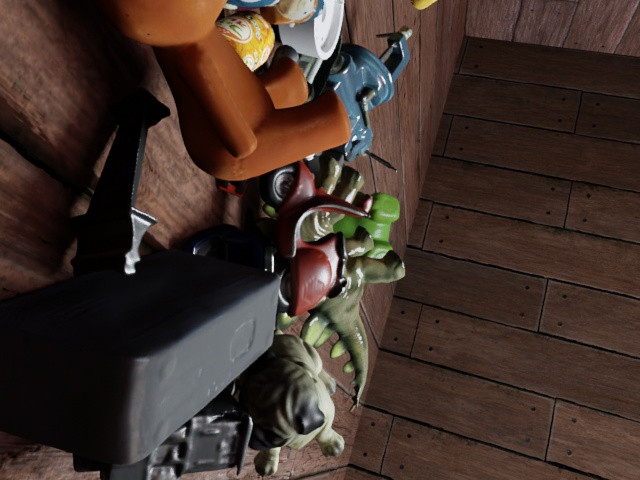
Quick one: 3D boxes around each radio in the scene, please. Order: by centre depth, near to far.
[{"bbox_3d":[-0.127,0.070,0.414,0.229,0.131,0.073,-32,131,-70],"label":"radio"}]

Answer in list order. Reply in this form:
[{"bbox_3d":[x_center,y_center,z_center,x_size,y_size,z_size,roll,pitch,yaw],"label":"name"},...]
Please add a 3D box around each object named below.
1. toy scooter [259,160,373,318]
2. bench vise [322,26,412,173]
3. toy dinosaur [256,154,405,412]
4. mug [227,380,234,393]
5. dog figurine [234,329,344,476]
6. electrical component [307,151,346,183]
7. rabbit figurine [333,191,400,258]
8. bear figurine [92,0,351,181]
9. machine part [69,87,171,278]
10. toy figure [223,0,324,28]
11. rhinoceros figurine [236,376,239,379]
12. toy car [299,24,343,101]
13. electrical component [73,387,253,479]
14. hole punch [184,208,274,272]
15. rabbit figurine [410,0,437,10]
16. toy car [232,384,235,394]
[{"bbox_3d":[-0.001,-0.002,0.627,0.075,0.135,0.183,-157,-114,-67],"label":"toy scooter"},{"bbox_3d":[0.085,-0.253,0.899,0.240,0.129,0.223,-53,138,-16],"label":"bench vise"},{"bbox_3d":[0.008,0.052,0.749,0.198,0.105,0.470,-34,117,-12],"label":"toy dinosaur"},{"bbox_3d":[-0.127,0.148,0.574,0.109,0.081,0.107,-55,178,2],"label":"mug"},{"bbox_3d":[-0.040,0.136,0.547,0.190,0.121,0.172,86,-22,-53],"label":"dog figurine"},{"bbox_3d":[0.012,-0.124,0.886,0.093,0.063,0.021,85,23,-46],"label":"electrical component"},{"bbox_3d":[0.021,-0.034,0.873,0.159,0.170,0.121,34,-65,61],"label":"rabbit figurine"},{"bbox_3d":[-0.072,-0.142,0.374,0.132,0.120,0.195,-28,132,-12],"label":"bear figurine"},{"bbox_3d":[-0.144,-0.041,0.391,0.039,0.084,0.139,24,67,-43],"label":"machine part"},{"bbox_3d":[-0.050,-0.228,0.481,0.154,0.064,0.058,4,64,-44],"label":"toy figure"},{"bbox_3d":[-0.091,0.242,0.829,0.112,0.073,0.190,-69,165,-68],"label":"rhinoceros figurine"},{"bbox_3d":[-0.014,-0.223,0.728,0.073,0.056,0.202,86,24,-64],"label":"toy car"},{"bbox_3d":[-0.137,0.144,0.438,0.134,0.115,0.058,8,95,-31],"label":"electrical component"},{"bbox_3d":[-0.104,0.043,0.591,0.116,0.092,0.142,-137,-135,-71],"label":"hole punch"},{"bbox_3d":[0.095,-0.417,0.811,0.162,0.173,0.121,9,94,-30],"label":"rabbit figurine"},{"bbox_3d":[-0.149,0.232,0.632,0.202,0.053,0.089,-17,116,-71],"label":"toy car"}]
